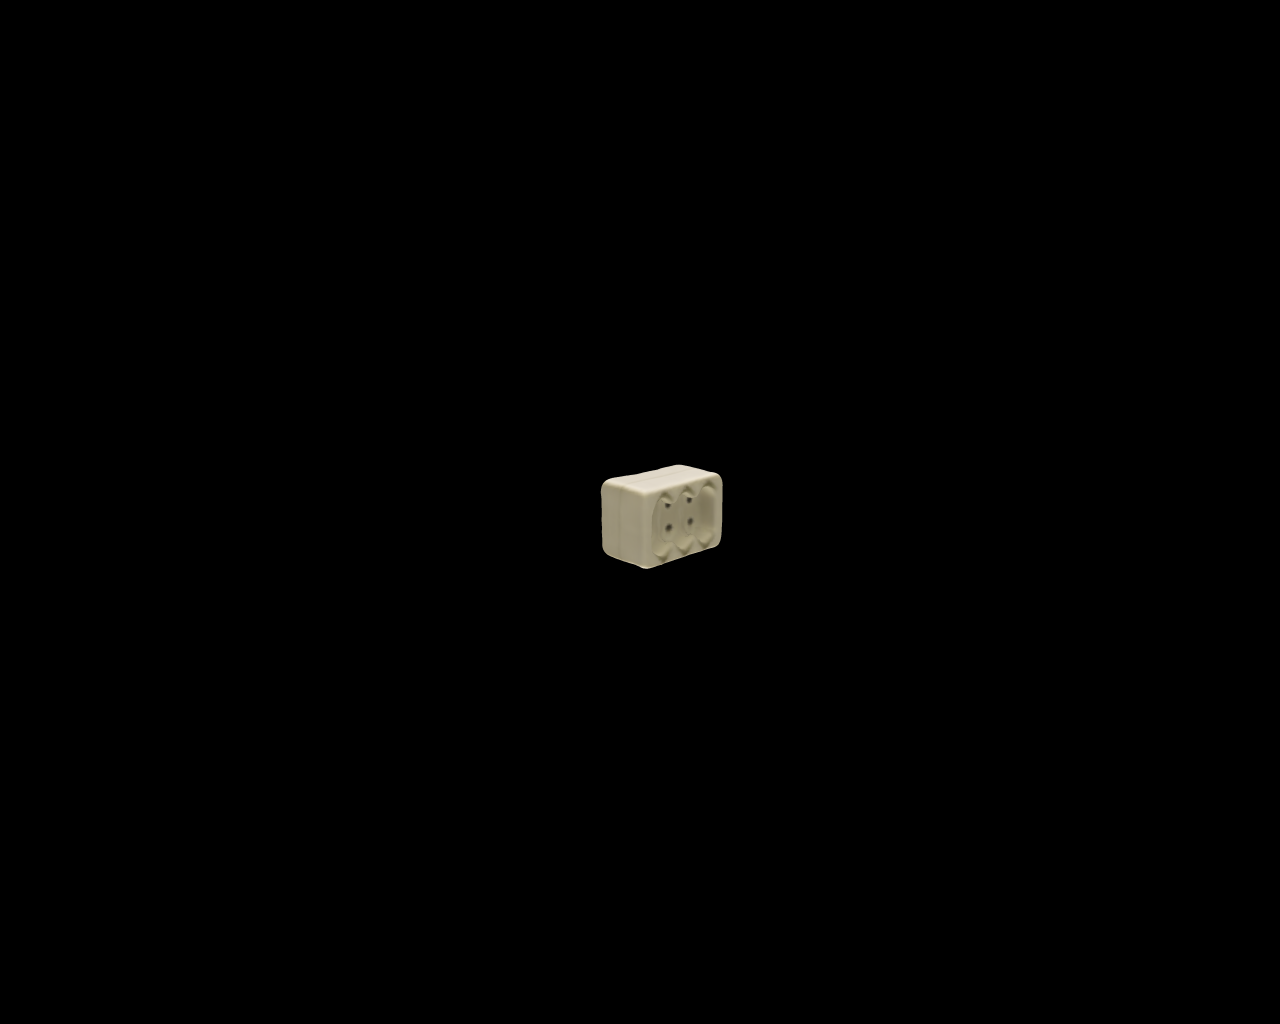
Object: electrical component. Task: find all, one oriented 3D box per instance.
[{"bbox_3d":[0.001,-0.003,0.650,0.066,0.047,0.077,-14,22,-40],"label":"electrical component"}]
